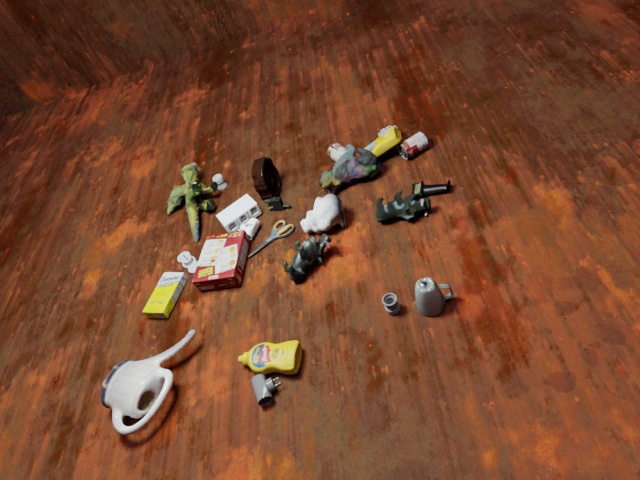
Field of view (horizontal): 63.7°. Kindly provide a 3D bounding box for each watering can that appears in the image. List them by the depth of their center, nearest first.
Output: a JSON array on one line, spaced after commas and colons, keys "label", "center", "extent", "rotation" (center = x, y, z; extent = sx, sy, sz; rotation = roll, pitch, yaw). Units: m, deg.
[{"label": "watering can", "center": [-0.531, 0.417, 1.578], "extent": [0.224, 0.102, 0.355], "rotation": [5, 51, 28]}]

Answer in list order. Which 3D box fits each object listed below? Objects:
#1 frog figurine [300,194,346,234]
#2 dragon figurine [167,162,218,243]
[{"label": "frog figurine", "center": [0.006, -0.092, 1.827], "extent": [0.159, 0.120, 0.140], "rotation": [-11, 64, -1]}, {"label": "dragon figurine", "center": [-0.557, -0.162, 2.161], "extent": [0.241, 0.121, 0.418], "rotation": [-16, 57, 39]}]
